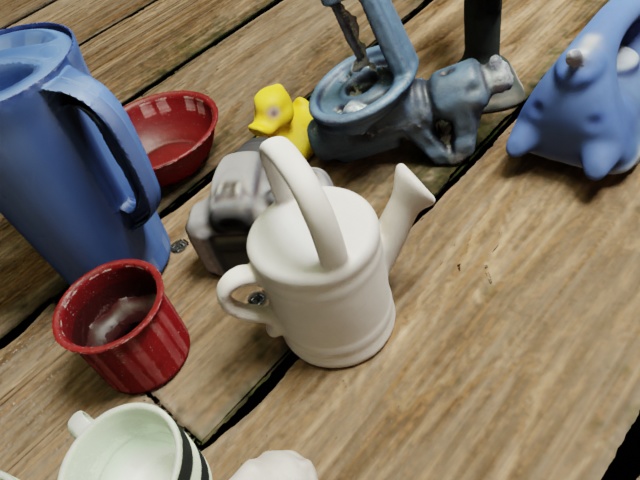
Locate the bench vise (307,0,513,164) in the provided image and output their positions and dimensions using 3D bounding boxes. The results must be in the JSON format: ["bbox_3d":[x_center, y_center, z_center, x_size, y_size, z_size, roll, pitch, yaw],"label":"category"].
[{"bbox_3d":[0.075,-0.179,0.565,0.207,0.220,0.121,-15,46,1],"label":"bench vise"}]

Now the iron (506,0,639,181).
[{"bbox_3d":[0.286,-0.178,0.562,0.118,0.142,0.259,24,58,32],"label":"iron"}]

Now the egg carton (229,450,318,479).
[{"bbox_3d":[-0.039,0.206,0.340,0.107,0.069,0.150,27,60,34],"label":"egg carton"}]

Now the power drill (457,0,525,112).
[{"bbox_3d":[0.179,-0.249,0.610,0.075,0.209,0.229,-10,46,6],"label":"power drill"}]

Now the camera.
[{"bbox_3d":[-0.049,-0.046,0.557,0.143,0.101,0.137,-5,47,11],"label":"camera"}]

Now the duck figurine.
[{"bbox_3d":[-0.045,-0.137,0.651,0.077,0.086,0.105,17,54,28],"label":"duck figurine"}]

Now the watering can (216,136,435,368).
[{"bbox_3d":[0.003,0.000,0.434,0.100,0.194,0.173,30,61,35],"label":"watering can"}]
